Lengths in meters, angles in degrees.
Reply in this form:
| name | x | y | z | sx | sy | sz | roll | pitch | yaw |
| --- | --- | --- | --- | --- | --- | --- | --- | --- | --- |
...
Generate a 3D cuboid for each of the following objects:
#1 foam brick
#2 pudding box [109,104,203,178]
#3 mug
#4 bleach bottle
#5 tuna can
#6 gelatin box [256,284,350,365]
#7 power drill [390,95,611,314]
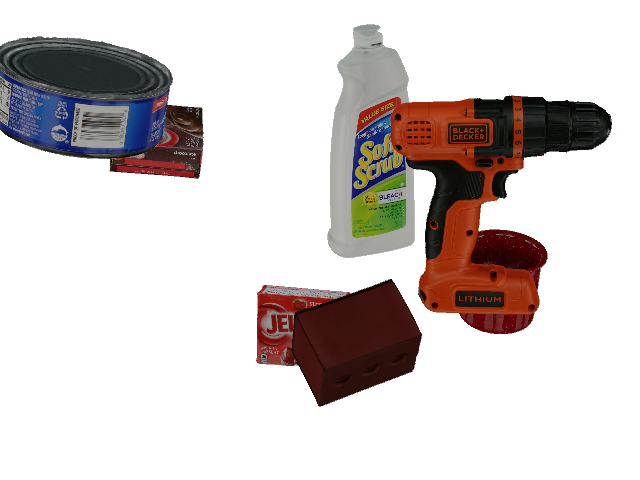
| name | x | y | z | sx | sy | sz | roll | pitch | yaw |
| --- | --- | --- | --- | --- | --- | --- | --- | --- | --- |
| foam brick | 0.025 | 0.072 | 0.751 | 0.078 | 0.051 | 0.053 | -19 | -35 | -17 |
| pudding box | -0.166 | -0.104 | 1.087 | 0.090 | 0.039 | 0.113 | 5 | 26 | -9 |
| mug | 0.187 | 0.040 | 1.142 | 0.093 | 0.081 | 0.117 | -5 | 30 | -10 |
| bleach bottle | 0.051 | -0.111 | 1.182 | 0.102 | 0.251 | 0.068 | -10 | 25 | -12 |
| tuna can | -0.118 | -0.071 | 0.526 | 0.086 | 0.034 | 0.086 | 10 | 25 | -5 |
| gelatin box | -0.017 | 0.085 | 1.032 | 0.089 | 0.073 | 0.030 | 4 | 15 | 10 |
| power drill | 0.153 | -0.032 | 0.921 | 0.184 | 0.188 | 0.057 | 1 | 15 | 9 |
